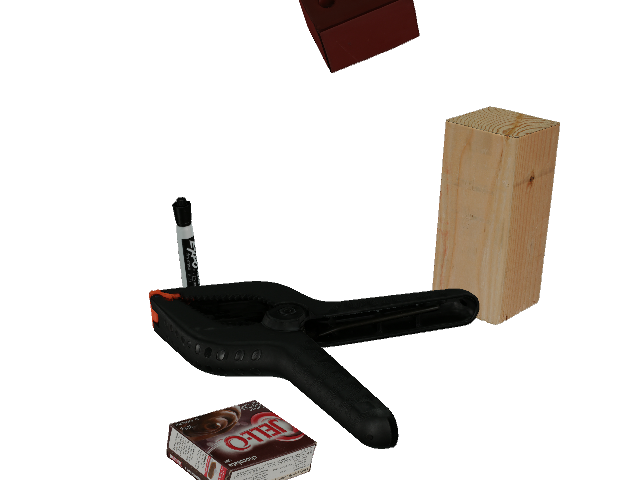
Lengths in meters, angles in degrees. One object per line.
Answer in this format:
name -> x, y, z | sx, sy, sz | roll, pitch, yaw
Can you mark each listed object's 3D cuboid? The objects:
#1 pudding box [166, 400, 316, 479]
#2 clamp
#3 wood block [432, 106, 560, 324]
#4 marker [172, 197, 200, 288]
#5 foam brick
pudding box -> -0.074, 0.195, 1.002 | 0.113, 0.039, 0.090 | -11, 28, -45
clamp -> -0.011, 0.057, 0.677 | 0.210, 0.036, 0.164 | 12, 28, 29
wood block -> 0.186, -0.028, 1.144 | 0.090, 0.206, 0.090 | 20, 28, 38
marker -> -0.139, 0.012, 1.111 | 0.020, 0.121, 0.020 | -3, 26, 1
foam brick -> 0.029, -0.175, 0.816 | 0.078, 0.053, 0.051 | -23, -33, -1
